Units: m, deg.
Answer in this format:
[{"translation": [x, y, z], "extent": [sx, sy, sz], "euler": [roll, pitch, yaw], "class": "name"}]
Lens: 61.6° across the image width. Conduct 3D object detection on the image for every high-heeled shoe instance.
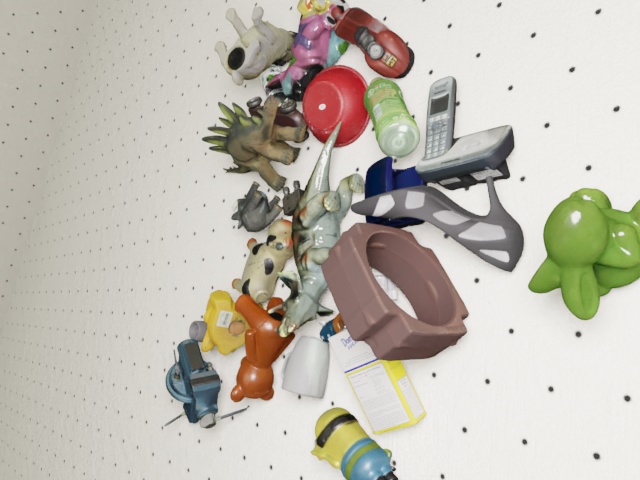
[{"translation": [0.174, -0.013, 0.813], "extent": [0.249, 0.086, 0.145], "euler": [-8, 93, 24], "class": "high-heeled shoe"}]

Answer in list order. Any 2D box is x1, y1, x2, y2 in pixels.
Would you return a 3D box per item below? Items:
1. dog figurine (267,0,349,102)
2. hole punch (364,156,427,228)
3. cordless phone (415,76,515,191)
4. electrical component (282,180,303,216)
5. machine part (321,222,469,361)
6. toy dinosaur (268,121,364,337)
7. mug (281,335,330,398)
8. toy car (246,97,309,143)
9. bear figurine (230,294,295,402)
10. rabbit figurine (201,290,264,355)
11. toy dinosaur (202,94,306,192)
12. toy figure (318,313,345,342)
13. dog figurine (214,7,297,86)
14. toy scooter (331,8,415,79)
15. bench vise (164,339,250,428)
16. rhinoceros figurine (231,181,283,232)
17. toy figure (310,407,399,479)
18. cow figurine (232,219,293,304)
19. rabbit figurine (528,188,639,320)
[{"translation": [-0.028, -0.402, 1.143], "extent": [0.219, 0.108, 0.191], "euler": [-40, 55, 37], "class": "dog figurine"}, {"translation": [0.115, -0.077, 0.932], "extent": [0.116, 0.092, 0.142], "euler": [-14, 75, 49], "class": "hole punch"}, {"translation": [0.227, -0.179, 0.838], "extent": [0.147, 0.088, 0.184], "euler": [-10, 70, 45], "class": "cordless phone"}, {"translation": [-0.057, -0.079, 1.161], "extent": [0.063, 0.021, 0.094], "euler": [-27, 63, 41], "class": "electrical component"}, {"translation": [0.113, 0.078, 0.812], "extent": [0.087, 0.201, 0.201], "euler": [-47, 52, 32], "class": "machine part"}, {"translation": [-0.006, -0.010, 1.030], "extent": [0.192, 0.131, 0.405], "euler": [-16, 64, 43], "class": "toy dinosaur"}, {"translation": [-0.028, 0.237, 1.025], "extent": [0.110, 0.080, 0.107], "euler": [1, 71, 54], "class": "mug"}, {"translation": [-0.094, -0.273, 1.200], "extent": [0.053, 0.089, 0.202], "euler": [-42, 36, -19], "class": "toy car"}, {"translation": [-0.126, 0.226, 1.102], "extent": [0.132, 0.120, 0.195], "euler": [43, 118, 47], "class": "bear figurine"}, {"translation": [-0.212, 0.180, 1.225], "extent": [0.173, 0.122, 0.162], "euler": [34, 116, 60], "class": "rabbit figurine"}, {"translation": [-0.145, -0.199, 1.152], "extent": [0.105, 0.198, 0.471], "euler": [-62, 4, -18], "class": "toy dinosaur"}, {"translation": [0.061, 0.152, 0.957], "extent": [0.154, 0.058, 0.064], "euler": [-25, 65, 43], "class": "toy figure"}, {"translation": [-0.121, -0.402, 1.184], "extent": [0.121, 0.190, 0.172], "euler": [25, 97, 31], "class": "dog figurine"}, {"translation": [0.088, -0.372, 0.988], "extent": [0.075, 0.135, 0.184], "euler": [-50, 51, 26], "class": "toy scooter"}, {"translation": [-0.285, 0.359, 1.246], "extent": [0.224, 0.129, 0.240], "euler": [50, 138, 30], "class": "bench vise"}, {"translation": [-0.144, -0.064, 1.184], "extent": [0.112, 0.073, 0.190], "euler": [-58, 19, 6], "class": "rhinoceros figurine"}, {"translation": [0.061, 0.354, 0.898], "extent": [0.180, 0.082, 0.089], "euler": [27, 91, 51], "class": "toy figure"}, {"translation": [-0.108, 0.045, 1.143], "extent": [0.127, 0.085, 0.194], "euler": [36, 105, 51], "class": "cow figurine"}, {"translation": [0.311, 0.004, 0.640], "extent": [0.121, 0.170, 0.159], "euler": [36, 107, 45], "class": "rabbit figurine"}]
